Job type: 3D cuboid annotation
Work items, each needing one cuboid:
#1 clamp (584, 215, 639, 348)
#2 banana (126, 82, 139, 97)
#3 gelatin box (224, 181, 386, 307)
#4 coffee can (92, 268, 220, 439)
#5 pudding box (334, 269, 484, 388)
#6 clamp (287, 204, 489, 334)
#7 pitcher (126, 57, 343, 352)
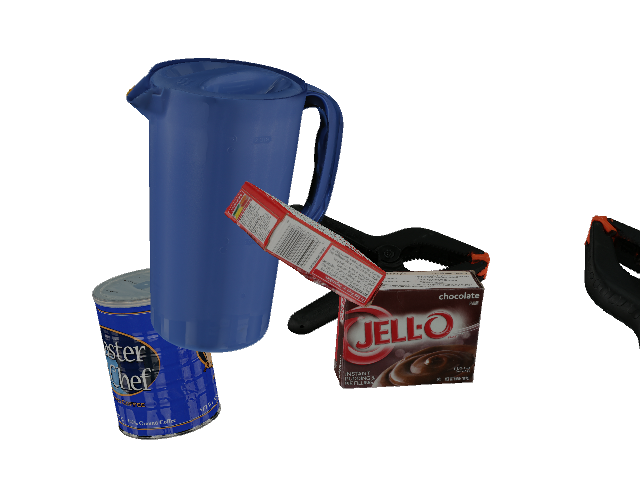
[{"bbox_3d":[0.243,0.045,0.721,0.120,0.039,0.171,-3,45,-19],"label":"clamp"},{"bbox_3d":[-0.108,-0.163,1.136,0.198,0.037,0.069,9,46,18],"label":"banana"},{"bbox_3d":[-0.010,0.003,0.687,0.089,0.030,0.073,31,4,-31],"label":"gelatin box"},{"bbox_3d":[-0.158,0.107,1.035,0.103,0.140,0.103,-7,15,2],"label":"coffee can"},{"bbox_3d":[0.070,0.070,0.858,0.113,0.090,0.039,-3,28,-9],"label":"pudding box"},{"bbox_3d":[0.061,0.033,1.051,0.210,0.164,0.036,5,-44,1],"label":"clamp"},{"bbox_3d":[-0.078,-0.031,0.931,0.149,0.243,0.144,15,24,19],"label":"pitcher"}]
